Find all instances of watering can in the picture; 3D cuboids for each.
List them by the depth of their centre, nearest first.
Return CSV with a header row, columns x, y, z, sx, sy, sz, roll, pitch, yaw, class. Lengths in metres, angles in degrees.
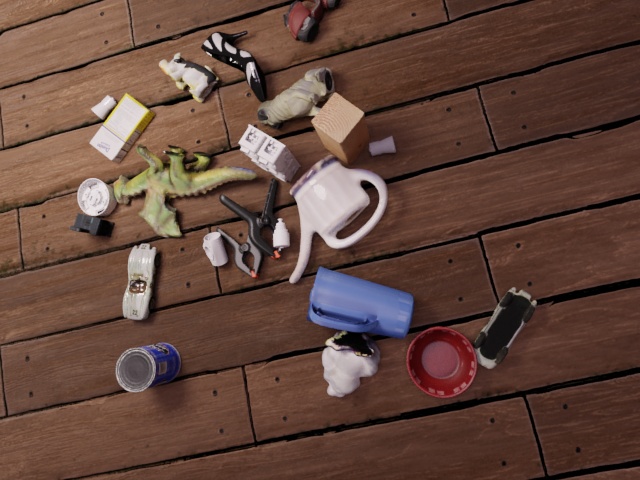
x,y,z,sx,sy,sz,roll,pitch,yaw,class
0.004,-0.065,1.297,0.345,0.104,0.226,-39,77,11,watering can

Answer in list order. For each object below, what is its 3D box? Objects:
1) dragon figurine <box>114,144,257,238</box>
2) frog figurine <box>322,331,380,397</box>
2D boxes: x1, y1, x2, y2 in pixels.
x,y,z,sx,sy,sz,roll,pitch,yaw,class
-0.383,-0.123,1.384,0.411,0.123,0.240,17,102,13,dragon figurine
0.072,0.300,1.238,0.137,0.125,0.156,4,119,2,frog figurine
